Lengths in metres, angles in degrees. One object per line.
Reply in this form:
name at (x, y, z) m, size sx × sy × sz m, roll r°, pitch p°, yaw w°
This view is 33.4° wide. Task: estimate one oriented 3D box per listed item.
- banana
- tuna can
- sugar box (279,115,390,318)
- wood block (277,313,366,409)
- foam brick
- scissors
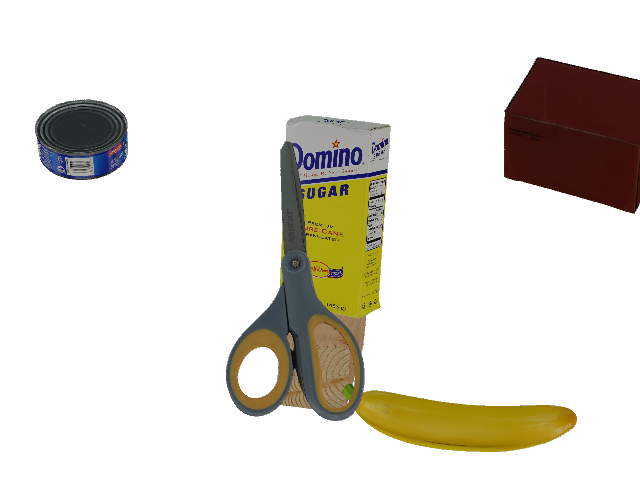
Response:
banana at (0.113, 0.145, 0.876) m, size 0.198 × 0.037 × 0.069 m, roll 8°, pitch 29°, yaw 5°
tuna can at (-0.226, -0.096, 1.013) m, size 0.086 × 0.034 × 0.086 m, roll 3°, pitch 43°, yaw -3°
sugar box at (0.012, -0.023, 0.990) m, size 0.093 × 0.176 × 0.048 m, roll 10°, pitch 17°, yaw 30°
wood block at (0.005, 0.140, 1.425) m, size 0.091 × 0.090 × 0.206 m, roll 6°, pitch 18°, yaw 7°
foam brick at (0.146, -0.059, 0.590) m, size 0.078 × 0.051 × 0.053 m, roll 19°, pitch -36°, yaw 24°
scissors at (-0.032, 0.030, 0.701) m, size 0.096 × 0.202 × 0.016 m, roll -19°, pitch -26°, yaw -5°
